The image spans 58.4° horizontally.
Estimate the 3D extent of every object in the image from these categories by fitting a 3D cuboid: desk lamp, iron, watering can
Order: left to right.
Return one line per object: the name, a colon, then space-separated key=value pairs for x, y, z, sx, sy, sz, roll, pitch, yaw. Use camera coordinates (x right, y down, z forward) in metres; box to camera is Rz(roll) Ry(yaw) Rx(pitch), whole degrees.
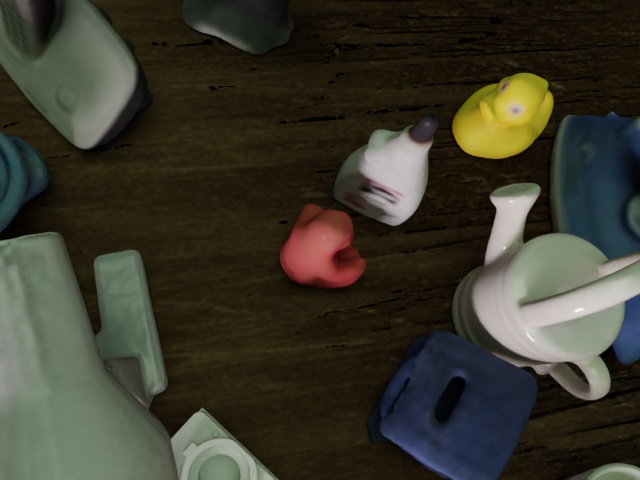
desk lamp: x=-0.164 y=0.088 z=0.369 sx=0.118 sy=0.213 sz=0.203 roll=-13 pitch=77 yaw=-13
watering can: x=0.182 y=0.040 z=0.454 sx=0.173 sy=0.194 sz=0.101 roll=46 pitch=72 yaw=5
iron: x=0.297 y=-0.026 z=0.521 sx=0.119 sy=0.141 sz=0.258 roll=-10 pitch=76 yaw=-12

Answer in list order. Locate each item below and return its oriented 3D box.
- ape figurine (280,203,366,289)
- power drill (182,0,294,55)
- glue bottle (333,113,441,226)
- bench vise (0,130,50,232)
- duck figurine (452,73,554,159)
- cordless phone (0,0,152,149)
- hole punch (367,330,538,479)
ape figurine: x=0.004 y=0.002 z=0.487 sx=0.076 sy=0.092 sz=0.078 roll=-16 pitch=78 yaw=-14
power drill: x=-0.073 y=-0.260 z=0.485 sx=0.229 sy=0.208 sz=0.076 roll=21 pitch=72 yaw=-4
glue bottle: x=0.062 y=-0.061 z=0.472 sx=0.078 sy=0.173 sz=0.037 roll=20 pitch=72 yaw=-4
bench vise: x=-0.284 y=-0.016 z=0.373 sx=0.121 sy=0.219 sz=0.207 roll=26 pitch=72 yaw=-2
duck figurine: x=0.190 y=-0.131 z=0.560 sx=0.105 sy=0.086 sz=0.077 roll=-19 pitch=79 yaw=-15
cordless phone: x=-0.208 y=-0.170 z=0.448 sx=0.147 sy=0.185 sz=0.094 roll=45 pitch=72 yaw=4
hole punch: x=0.105 y=0.137 z=0.468 sx=0.101 sy=0.091 sz=0.109 roll=33 pitch=72 yaw=1
